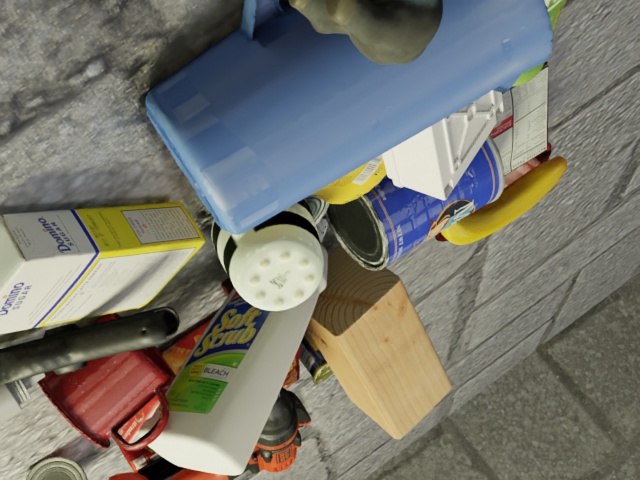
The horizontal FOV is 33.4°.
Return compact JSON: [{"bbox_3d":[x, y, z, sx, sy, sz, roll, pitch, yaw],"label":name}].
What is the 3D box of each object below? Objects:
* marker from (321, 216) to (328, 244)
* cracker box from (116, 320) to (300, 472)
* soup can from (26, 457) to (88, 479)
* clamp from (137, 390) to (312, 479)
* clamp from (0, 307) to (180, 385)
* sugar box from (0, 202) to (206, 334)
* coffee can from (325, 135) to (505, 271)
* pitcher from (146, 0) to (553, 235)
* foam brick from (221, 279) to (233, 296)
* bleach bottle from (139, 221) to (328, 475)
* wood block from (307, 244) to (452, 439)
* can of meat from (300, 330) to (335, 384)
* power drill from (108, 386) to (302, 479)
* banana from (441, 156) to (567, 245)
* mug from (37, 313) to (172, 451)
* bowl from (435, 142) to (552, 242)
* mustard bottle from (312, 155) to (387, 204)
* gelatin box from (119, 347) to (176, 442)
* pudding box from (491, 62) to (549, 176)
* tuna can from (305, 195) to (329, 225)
[{"bbox_3d":[-0.007,0.001,1.065,0.020,0.020,0.121,-30,160,-23],"label":"marker"},{"bbox_3d":[-0.124,0.153,1.128,0.213,0.072,0.164,-32,159,-15],"label":"cracker box"},{"bbox_3d":[-0.278,0.279,1.140,0.068,0.068,0.102,-30,160,-22],"label":"soup can"},{"bbox_3d":[-0.089,0.204,1.135,0.165,0.036,0.209,-43,155,21],"label":"clamp"},{"bbox_3d":[-0.187,0.082,0.823,0.171,0.039,0.120,-12,174,6],"label":"clamp"},{"bbox_3d":[-0.172,0.019,0.758,0.093,0.048,0.175,-44,158,28],"label":"sugar box"},{"bbox_3d":[0.084,-0.049,0.981,0.140,0.103,0.103,-30,160,-21],"label":"coffee can"},{"bbox_3d":[0.011,-0.117,0.677,0.242,0.149,0.145,-33,176,-5],"label":"pitcher"},{"bbox_3d":[-0.048,0.049,1.047,0.078,0.053,0.051,-34,161,-10],"label":"foam brick"},{"bbox_3d":[-0.062,0.084,0.963,0.068,0.103,0.250,48,55,-36],"label":"bleach bottle"},{"bbox_3d":[0.056,0.111,1.138,0.090,0.091,0.206,-42,137,-13],"label":"wood block"},{"bbox_3d":[0.011,0.103,1.236,0.102,0.084,0.057,-30,160,-25],"label":"can of meat"},{"bbox_3d":[-0.104,0.213,1.024,0.187,0.057,0.184,-26,153,-12],"label":"power drill"},{"bbox_3d":[0.189,-0.036,1.133,0.197,0.037,0.070,-24,158,-36],"label":"banana"},{"bbox_3d":[-0.173,0.123,0.900,0.081,0.117,0.093,-42,158,-4],"label":"mug"},{"bbox_3d":[0.175,-0.070,1.176,0.162,0.055,0.162,-34,161,-14],"label":"bowl"},{"bbox_3d":[-0.005,-0.075,0.823,0.096,0.058,0.191,-50,159,19],"label":"mustard bottle"},{"bbox_3d":[-0.173,0.137,0.992,0.030,0.073,0.089,-15,151,-49],"label":"gelatin box"},{"bbox_3d":[0.180,-0.117,1.046,0.090,0.039,0.113,-32,140,-20],"label":"pudding box"},{"bbox_3d":[-0.035,-0.023,0.932,0.086,0.034,0.086,-34,161,-14],"label":"tuna can"}]
